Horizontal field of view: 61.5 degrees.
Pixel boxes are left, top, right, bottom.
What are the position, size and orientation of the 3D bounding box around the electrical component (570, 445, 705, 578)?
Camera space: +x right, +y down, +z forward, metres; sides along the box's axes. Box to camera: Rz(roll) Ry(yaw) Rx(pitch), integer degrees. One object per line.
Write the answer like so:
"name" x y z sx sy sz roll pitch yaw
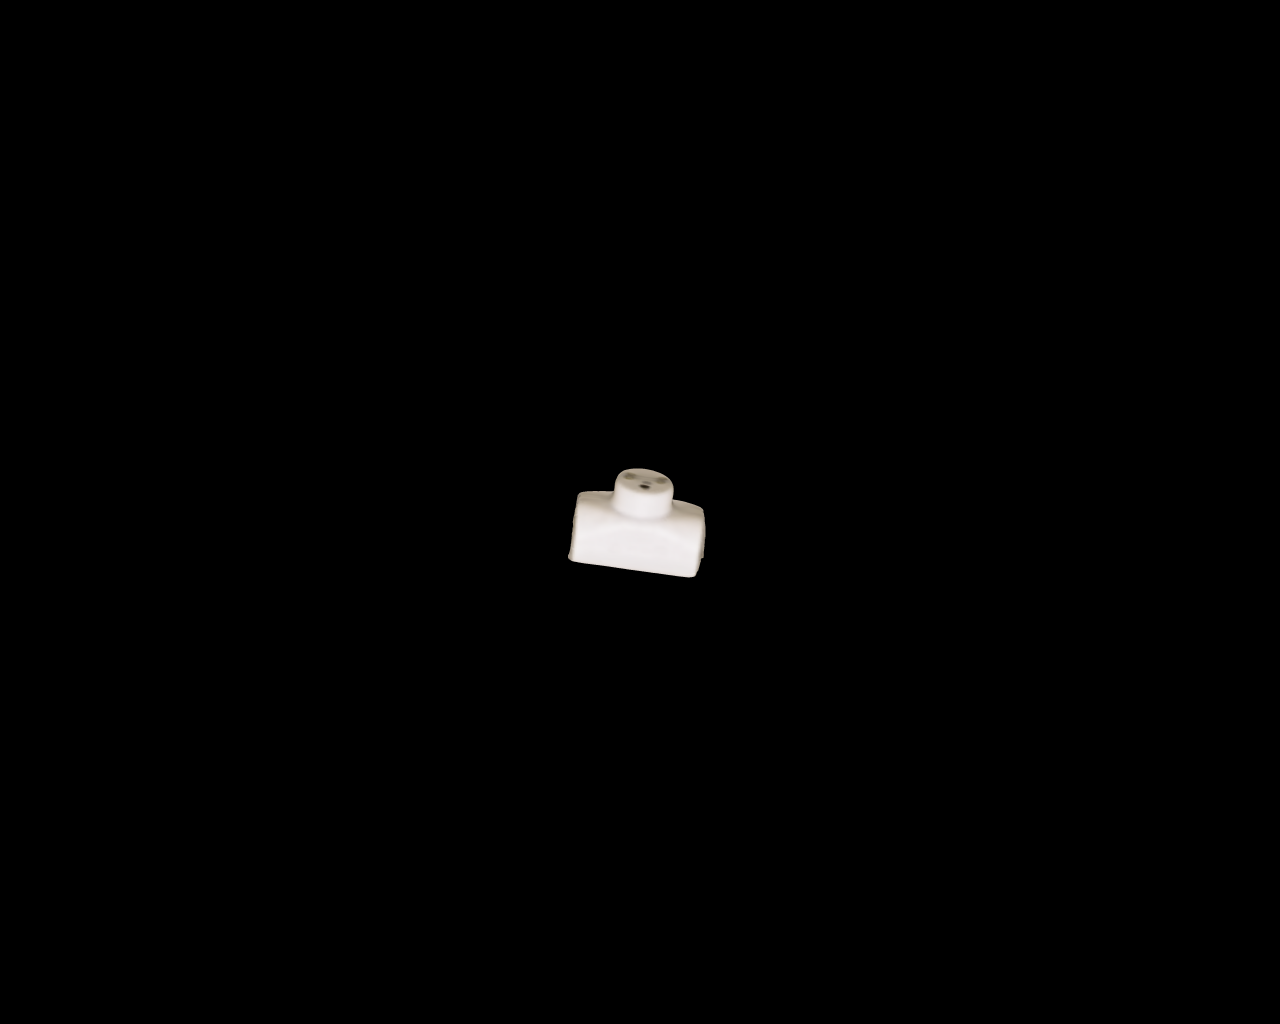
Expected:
"electrical component" 0.001 -0.003 0.650 0.077 0.079 0.044 8 24 -3
